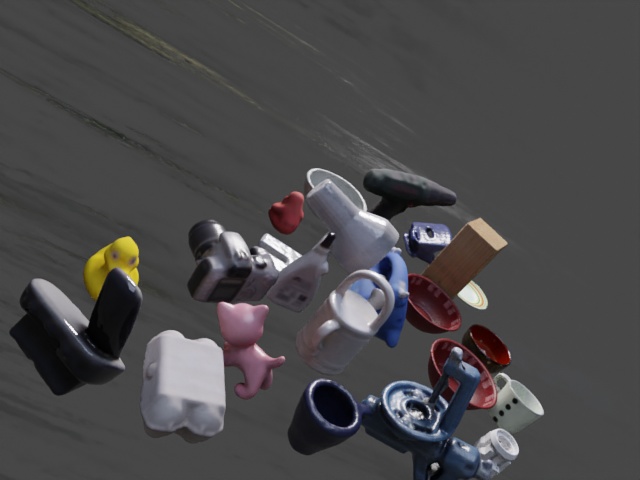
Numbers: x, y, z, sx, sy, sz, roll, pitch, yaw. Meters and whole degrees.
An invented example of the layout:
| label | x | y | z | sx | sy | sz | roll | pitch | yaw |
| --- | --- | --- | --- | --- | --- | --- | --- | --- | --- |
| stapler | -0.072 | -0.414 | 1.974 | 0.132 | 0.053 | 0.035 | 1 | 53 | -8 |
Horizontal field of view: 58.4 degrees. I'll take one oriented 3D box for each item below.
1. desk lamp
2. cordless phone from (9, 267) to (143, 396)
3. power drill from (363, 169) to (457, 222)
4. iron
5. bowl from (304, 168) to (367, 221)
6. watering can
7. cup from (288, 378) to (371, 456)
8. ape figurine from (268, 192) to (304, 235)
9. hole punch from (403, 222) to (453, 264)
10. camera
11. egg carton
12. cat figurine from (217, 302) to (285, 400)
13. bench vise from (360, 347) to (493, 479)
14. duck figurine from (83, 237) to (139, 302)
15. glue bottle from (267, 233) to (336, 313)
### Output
| label | x | y | z | sx | sy | sz | roll | pitch | yaw |
| --- | --- | --- | --- | --- | --- | --- | --- | --- | --- |
| desk lamp | 0.010 | 0.004 | 1.062 | 0.203 | 0.213 | 0.118 | 33 | 29 | -7 |
| cordless phone | -0.274 | 0.078 | 0.674 | 0.147 | 0.185 | 0.094 | 43 | 29 | 11 |
| power drill | 0.182 | -0.073 | 1.366 | 0.230 | 0.208 | 0.075 | 22 | 32 | -26 |
| iron | 0.128 | 0.086 | 1.148 | 0.119 | 0.141 | 0.258 | 29 | 30 | -14 |
| bowl | 0.024 | -0.089 | 1.354 | 0.168 | 0.074 | 0.167 | 27 | 30 | -17 |
| watering can | 0.052 | 0.125 | 0.953 | 0.101 | 0.194 | 0.173 | 36 | 29 | -2 |
| cup | 0.007 | 0.260 | 0.813 | 0.118 | 0.095 | 0.091 | 14 | 36 | -35 |
| ape figurine | -0.063 | -0.063 | 1.204 | 0.078 | 0.092 | 0.076 | 23 | 32 | -23 |
| hole punch | 0.281 | -0.001 | 1.490 | 0.101 | 0.091 | 0.108 | 26 | 31 | -19 |
| camera | -0.154 | 0.026 | 0.967 | 0.144 | 0.100 | 0.136 | 6 | 42 | -43 |
| egg carton | -0.178 | 0.187 | 0.742 | 0.107 | 0.069 | 0.150 | 20 | 33 | -28 |
| cat figurine | -0.103 | 0.147 | 0.831 | 0.127 | 0.117 | 0.067 | 44 | 30 | 13 |
| bench vise | 0.190 | 0.267 | 0.873 | 0.208 | 0.219 | 0.121 | 31 | 29 | -10 |
| duck figurine | -0.290 | 0.031 | 0.826 | 0.078 | 0.086 | 0.104 | 22 | 33 | -26 |
| glue bottle | -0.021 | 0.052 | 1.000 | 0.078 | 0.173 | 0.037 | 27 | 30 | -18 |
